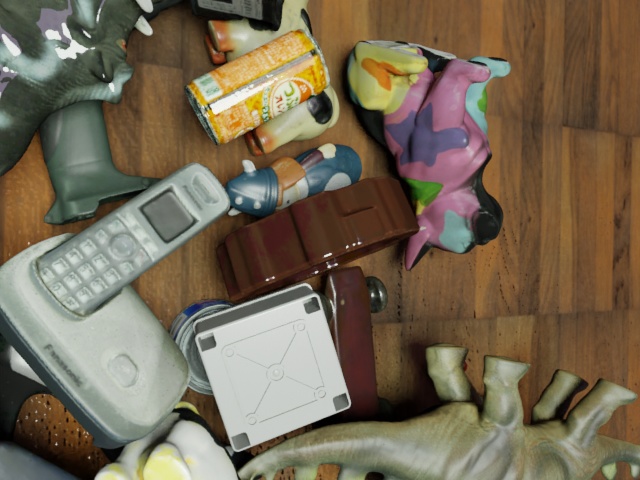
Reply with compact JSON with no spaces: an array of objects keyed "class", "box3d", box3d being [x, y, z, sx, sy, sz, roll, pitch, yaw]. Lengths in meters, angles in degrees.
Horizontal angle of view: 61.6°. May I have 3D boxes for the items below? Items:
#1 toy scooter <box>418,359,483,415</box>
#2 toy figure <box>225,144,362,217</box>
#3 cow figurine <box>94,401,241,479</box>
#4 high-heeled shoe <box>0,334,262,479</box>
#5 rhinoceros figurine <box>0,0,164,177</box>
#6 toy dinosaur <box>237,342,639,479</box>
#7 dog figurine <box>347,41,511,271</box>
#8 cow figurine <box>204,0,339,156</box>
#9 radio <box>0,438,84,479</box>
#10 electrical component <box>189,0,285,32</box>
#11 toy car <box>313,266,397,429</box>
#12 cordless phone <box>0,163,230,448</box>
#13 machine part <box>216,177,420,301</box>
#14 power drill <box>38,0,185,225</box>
[{"class":"toy scooter","box3d":[0.140,0.208,0.589,0.184,0.075,0.135,-29,108,-27]},{"class":"toy figure","box3d":[-0.021,-0.055,0.503,0.154,0.058,0.064,-25,119,-44]},{"class":"cow figurine","box3d":[-0.078,0.203,0.385,0.068,0.098,0.167,-28,97,9]},{"class":"high-heeled shoe","box3d":[-0.152,0.126,0.455,0.248,0.086,0.145,17,76,-26]},{"class":"rhinoceros figurine","box3d":[-0.188,-0.126,0.360,0.112,0.073,0.190,41,76,-13]},{"class":"toy dinosaur","box3d":[0.145,0.202,0.500,0.471,0.105,0.198,13,80,-13]},{"class":"dog figurine","box3d":[0.104,-0.083,0.558,0.108,0.192,0.219,-33,136,-58]},{"class":"cow figurine","box3d":[-0.039,-0.188,0.500,0.127,0.085,0.194,-23,98,-17]},{"class":"radio","box3d":[-0.181,0.235,0.359,0.229,0.073,0.131,49,50,-31]},{"class":"electrical component","box3d":[-0.083,-0.210,0.416,0.119,0.075,0.047,10,83,-8]},{"class":"toy car","box3d":[0.029,0.127,0.551,0.089,0.053,0.202,-12,100,-30]},{"class":"cordless phone","box3d":[-0.123,0.039,0.395,0.184,0.089,0.146,-41,98,-27]},{"class":"machine part","box3d":[-0.001,-0.001,0.469,0.179,0.179,0.056,-18,85,-24]},{"class":"power drill","box3d":[-0.175,-0.125,0.439,0.232,0.086,0.207,-19,102,-22]}]
